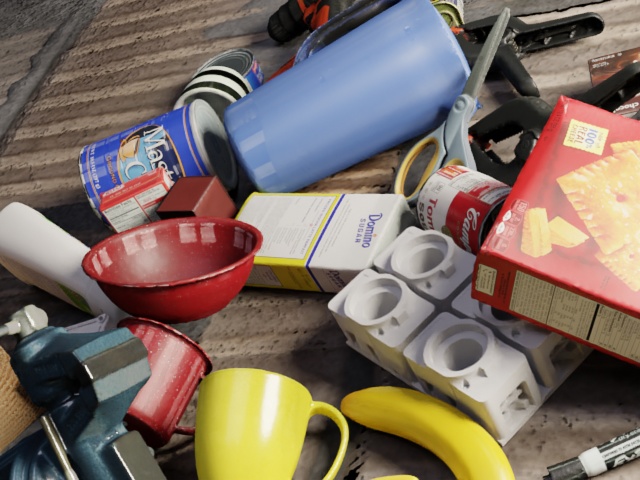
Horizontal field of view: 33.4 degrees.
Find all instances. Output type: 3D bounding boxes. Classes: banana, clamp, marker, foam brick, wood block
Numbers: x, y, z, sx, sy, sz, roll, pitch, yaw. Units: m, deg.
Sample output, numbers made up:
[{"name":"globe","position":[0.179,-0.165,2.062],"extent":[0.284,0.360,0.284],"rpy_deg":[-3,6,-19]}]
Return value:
[{"name":"banana","position":[0.085,0.152,0.776],"extent":[0.069,0.037,0.198],"rpy_deg":[-36,38,-8]},{"name":"clamp","position":[0.204,-0.204,1.097],"extent":[0.120,0.039,0.172],"rpy_deg":[-35,37,-14]},{"name":"marker","position":[0.208,0.141,0.723],"extent":[0.121,0.020,0.020],"rpy_deg":[-26,38,6]},{"name":"foam brick","position":[-0.116,-0.020,1.068],"extent":[0.053,0.078,0.051],"rpy_deg":[0,47,35]},{"name":"wood block","position":[-0.365,0.124,1.057],"extent":[0.090,0.090,0.206],"rpy_deg":[-43,40,-17]},{"name":"clamp","position":[0.197,-0.086,0.924],"extent":[0.210,0.036,0.164],"rpy_deg":[32,101,58]}]

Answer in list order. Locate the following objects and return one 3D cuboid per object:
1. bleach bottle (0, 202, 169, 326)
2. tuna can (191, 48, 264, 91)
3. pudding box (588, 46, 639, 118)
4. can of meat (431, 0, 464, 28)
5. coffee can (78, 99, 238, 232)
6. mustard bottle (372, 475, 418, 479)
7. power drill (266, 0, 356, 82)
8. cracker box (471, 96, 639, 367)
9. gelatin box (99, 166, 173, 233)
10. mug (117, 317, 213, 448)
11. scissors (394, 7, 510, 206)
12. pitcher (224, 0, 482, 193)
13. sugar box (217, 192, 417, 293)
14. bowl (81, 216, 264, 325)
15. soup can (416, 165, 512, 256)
[{"name":"bleach bottle","position":[-0.235,0.041,1.075],"extent":[0.251,0.102,0.068],"rpy_deg":[24,72,39]},{"name":"tuna can","position":[-0.112,-0.193,1.293],"extent":[0.086,0.033,0.086],"rpy_deg":[-18,39,15]},{"name":"pudding box","position":[0.303,-0.137,0.957],"extent":[0.114,0.039,0.090],"rpy_deg":[-14,41,19]},{"name":"can of meat","position":[0.112,-0.253,1.198],"extent":[0.102,0.057,0.084],"rpy_deg":[-14,38,19]},{"name":"coffee can","position":[-0.173,-0.079,1.149],"extent":[0.140,0.102,0.103],"rpy_deg":[-20,39,13]},{"name":"mustard bottle","position":[-0.016,0.222,0.744],"extent":[0.192,0.058,0.096],"rpy_deg":[-12,57,23]},{"name":"power drill","position":[-0.009,-0.240,1.239],"extent":[0.185,0.057,0.187],"rpy_deg":[-30,37,40]},{"name":"cracker box","position":[0.237,0.003,0.757],"extent":[0.214,0.072,0.164],"rpy_deg":[22,58,19]},{"name":"gelatin box","position":[-0.174,-0.025,1.100],"extent":[0.073,0.089,0.030],"rpy_deg":[-24,38,8]},{"name":"mug","position":[-0.140,0.130,0.918],"extent":[0.117,0.093,0.081],"rpy_deg":[23,60,5]},{"name":"scissors","position":[0.138,-0.105,0.972],"extent":[0.202,0.016,0.096],"rpy_deg":[-55,50,19]},{"name":"pitcher","position":[0.027,-0.147,1.076],"extent":[0.243,0.145,0.149],"rpy_deg":[-27,14,9]},{"name":"sugar box","position":[-0.007,0.002,0.998],"extent":[0.176,0.048,0.093],"rpy_deg":[5,52,34]},{"name":"bowl","position":[-0.127,0.031,0.953],"extent":[0.162,0.055,0.162],"rpy_deg":[-6,21,2]},{"name":"soup can","position":[0.135,-0.020,0.902],"extent":[0.068,0.068,0.102],"rpy_deg":[-38,30,-11]}]
